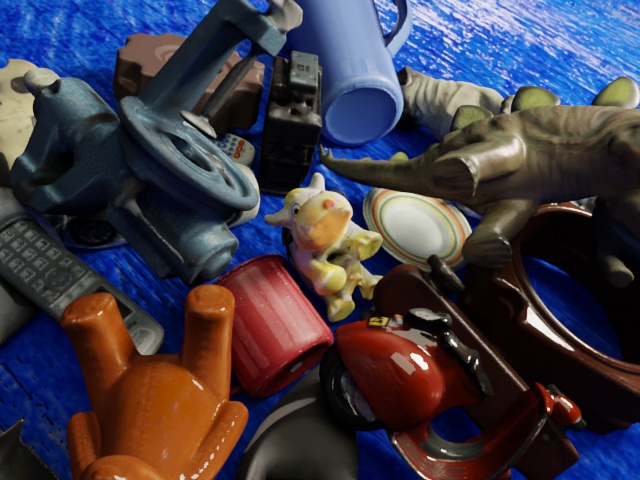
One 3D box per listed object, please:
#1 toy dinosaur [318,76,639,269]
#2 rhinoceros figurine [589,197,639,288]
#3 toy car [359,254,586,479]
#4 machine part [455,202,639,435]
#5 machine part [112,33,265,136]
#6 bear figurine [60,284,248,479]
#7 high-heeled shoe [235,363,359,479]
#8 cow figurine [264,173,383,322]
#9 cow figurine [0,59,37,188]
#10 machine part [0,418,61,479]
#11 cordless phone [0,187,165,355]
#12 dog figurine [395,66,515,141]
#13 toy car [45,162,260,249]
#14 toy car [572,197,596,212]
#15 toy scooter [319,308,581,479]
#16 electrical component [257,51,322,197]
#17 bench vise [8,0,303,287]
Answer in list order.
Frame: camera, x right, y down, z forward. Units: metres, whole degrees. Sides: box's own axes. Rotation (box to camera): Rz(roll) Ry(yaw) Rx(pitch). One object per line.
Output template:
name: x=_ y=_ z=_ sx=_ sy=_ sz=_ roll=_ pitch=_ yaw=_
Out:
toy dinosaur: x=0.175 y=-0.069 z=0.496 sx=0.472 sy=0.104 sz=0.198 roll=4 pitch=35 yaw=29
rhinoceros figurine: x=0.341 y=0.012 z=0.495 sx=0.190 sy=0.073 sz=0.112 roll=18 pitch=36 yaw=-4
toy car: x=0.121 y=0.104 z=0.438 sx=0.202 sy=0.089 sz=0.053 roll=48 pitch=9 yaw=10
machine part: x=0.245 y=0.061 z=0.517 sx=0.201 sy=0.087 sz=0.201 roll=29 pitch=48 yaw=5
machine part: x=-0.149 y=-0.186 z=0.623 sx=0.179 sy=0.056 sz=0.179 roll=13 pitch=34 yaw=-9
bear figurine: x=-0.108 y=0.121 z=0.308 sx=0.120 sy=0.131 sz=0.196 roll=-3 pitch=17 yaw=-1
high-heeled shoe: x=-0.009 y=0.153 z=0.329 sx=0.086 sy=0.145 sz=0.249 roll=18 pitch=49 yaw=-2
cow figurine: x=0.000 y=-0.003 z=0.460 sx=0.068 sy=0.167 sz=0.098 roll=-36 pitch=60 yaw=-11
cow figurine: x=-0.294 y=-0.097 z=0.505 sx=0.127 sy=0.085 sz=0.195 roll=8 pitch=53 yaw=-23
machine part: x=-0.177 y=0.181 z=0.329 sx=0.084 sy=0.039 sz=0.139 roll=-31 pitch=65 yaw=-29
cordless phone: x=-0.223 y=0.063 z=0.397 sx=0.184 sy=0.088 sz=0.146 roll=37 pitch=48 yaw=0
dog figurine: x=0.194 y=-0.157 z=0.708 sx=0.172 sy=0.121 sz=0.191 roll=23 pitch=16 yaw=-43
toy car: x=-0.158 y=-0.039 z=0.518 sx=0.202 sy=0.056 sz=0.073 roll=-10 pitch=59 yaw=-22
toy car: x=0.323 y=-0.070 z=0.654 sx=0.109 sy=0.102 sz=0.162 roll=40 pitch=65 yaw=16
toy scooter: x=0.095 y=0.116 z=0.378 sx=0.184 sy=0.135 sz=0.075 roll=53 pitch=16 yaw=1
electrical component: x=-0.032 y=-0.130 z=0.581 sx=0.058 sy=0.134 sz=0.115 roll=7 pitch=50 yaw=-10
bench vise: x=-0.113 y=-0.094 z=0.403 sx=0.224 sy=0.240 sz=0.128 roll=47 pitch=14 yaw=22
